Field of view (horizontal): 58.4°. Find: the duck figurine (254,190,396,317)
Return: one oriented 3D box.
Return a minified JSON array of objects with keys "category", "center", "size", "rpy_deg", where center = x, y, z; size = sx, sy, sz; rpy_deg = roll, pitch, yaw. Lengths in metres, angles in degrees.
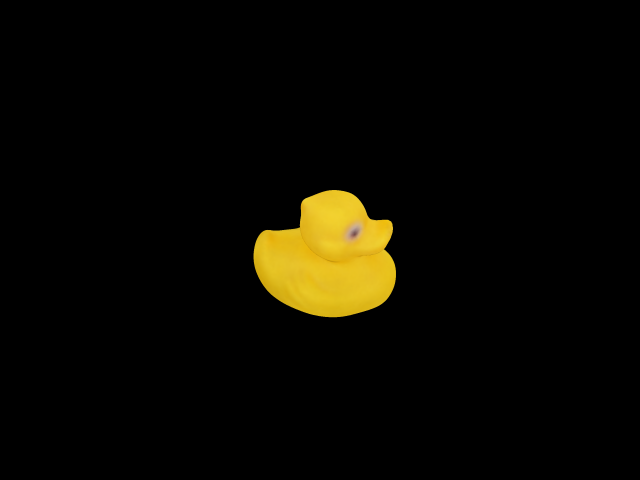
[{"category":"duck figurine","center":[0.004,0.001,0.400],"size":[0.104,0.086,0.077],"rpy_deg":[7,50,6]}]
